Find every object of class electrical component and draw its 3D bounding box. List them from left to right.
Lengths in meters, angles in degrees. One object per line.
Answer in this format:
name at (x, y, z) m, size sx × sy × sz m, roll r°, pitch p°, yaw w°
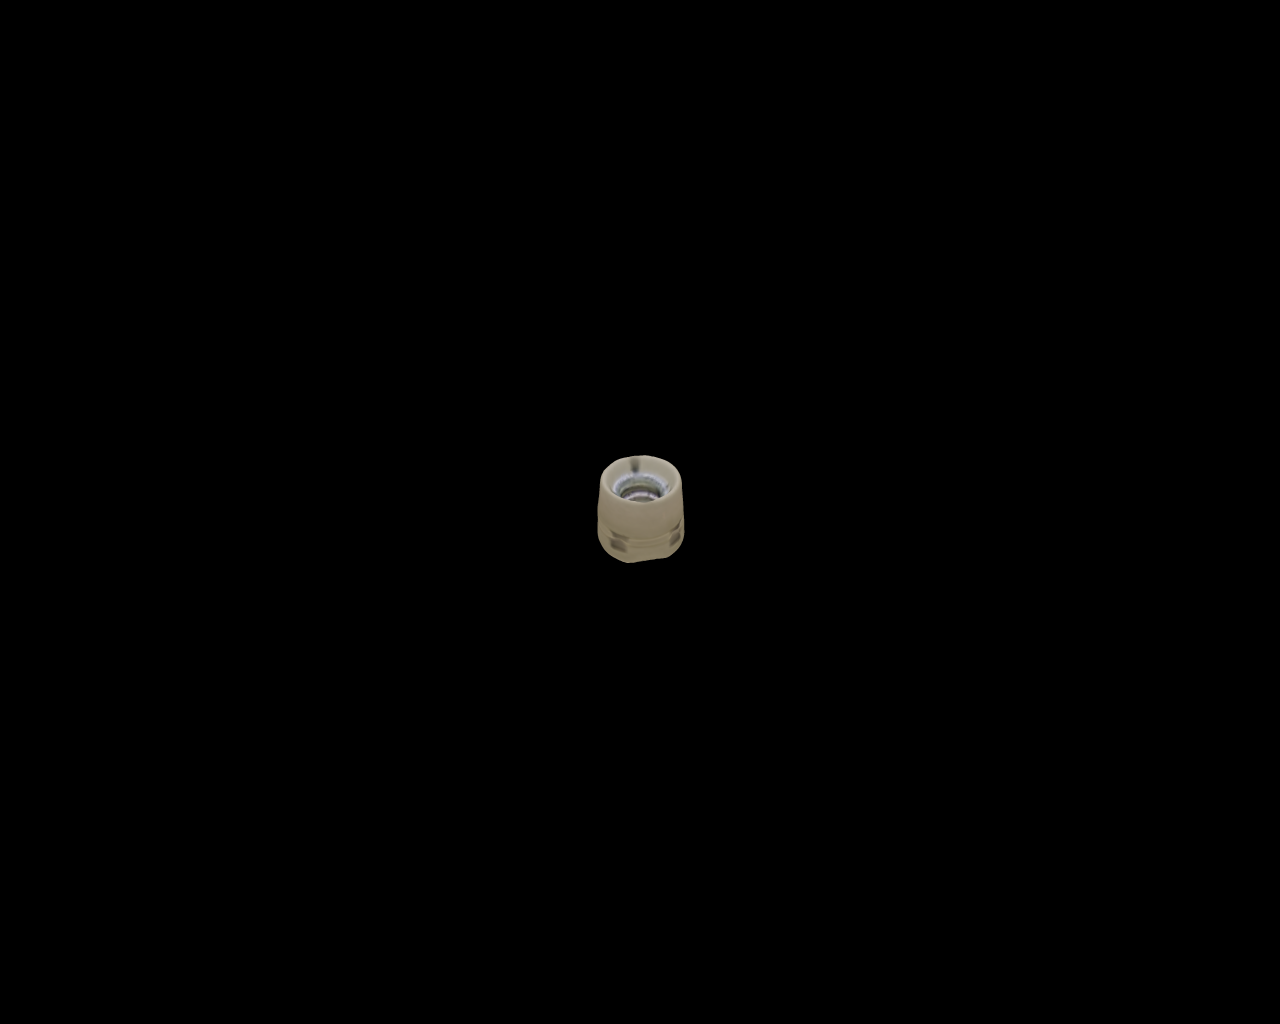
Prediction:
electrical component at (0.001, -0.003, 0.650) m, size 0.055 × 0.047 × 0.055 m, roll 0°, pitch 40°, yaw 0°
